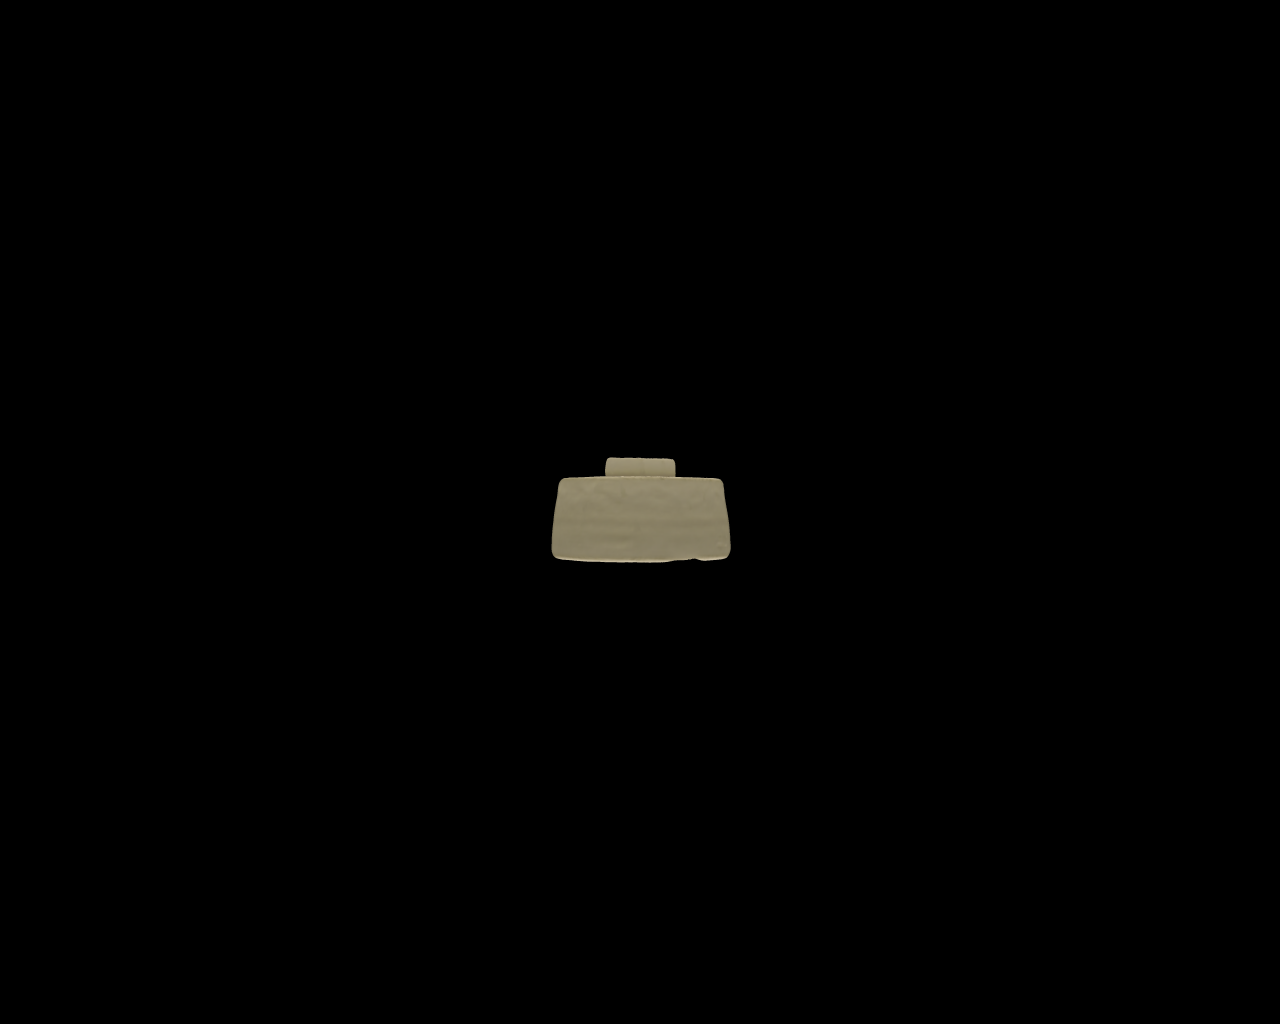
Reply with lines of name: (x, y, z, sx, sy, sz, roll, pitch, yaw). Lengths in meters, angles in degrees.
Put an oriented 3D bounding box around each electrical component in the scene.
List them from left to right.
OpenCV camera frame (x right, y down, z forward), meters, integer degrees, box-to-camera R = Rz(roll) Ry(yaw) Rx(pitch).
electrical component: (0.001, -0.003, 0.650, 0.108, 0.060, 0.108, 0, 0, 0)
